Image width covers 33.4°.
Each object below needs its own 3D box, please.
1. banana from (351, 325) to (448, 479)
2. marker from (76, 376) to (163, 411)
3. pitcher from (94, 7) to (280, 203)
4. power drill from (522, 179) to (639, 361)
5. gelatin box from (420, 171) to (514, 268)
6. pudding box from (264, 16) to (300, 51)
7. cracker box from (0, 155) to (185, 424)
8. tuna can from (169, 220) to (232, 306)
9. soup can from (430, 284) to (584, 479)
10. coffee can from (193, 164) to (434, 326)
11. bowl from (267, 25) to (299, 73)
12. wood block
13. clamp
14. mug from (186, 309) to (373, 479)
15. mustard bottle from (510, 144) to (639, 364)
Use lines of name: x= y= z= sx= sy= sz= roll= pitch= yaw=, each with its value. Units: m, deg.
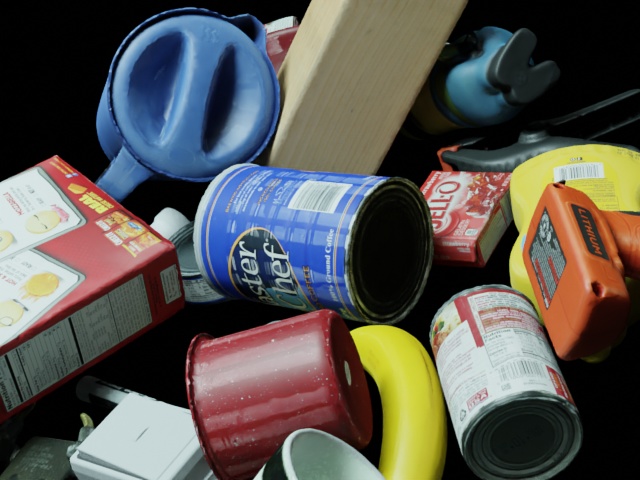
banana: x=0.045 y=0.104 z=0.642 sx=0.070 sy=0.037 sz=0.198 roll=-46 pitch=25 yaw=14
marker: x=-0.123 y=0.115 z=0.731 sx=0.121 sy=0.020 sz=0.020 roll=10 pitch=43 yaw=40
pitcher: x=-0.135 y=-0.102 z=0.916 sx=0.149 sy=0.145 sz=0.243 roll=-7 pitch=2 yaw=-17
power drill: x=0.214 y=0.032 z=0.575 sx=0.187 sy=0.057 sz=0.184 roll=6 pitch=36 yaw=-10
gelatin box: x=0.102 y=-0.017 z=0.797 sx=0.073 sy=0.030 sz=0.089 roll=4 pitch=38 yaw=34
pudding box: x=-0.074 y=-0.201 z=1.175 sx=0.113 sy=0.039 sz=0.090 roll=-16 pitch=32 yaw=10
cracker box: x=-0.228 y=0.041 z=0.753 sx=0.213 sy=0.072 sz=0.164 roll=-33 pitch=47 yaw=-28
tuna can: x=-0.083 y=0.014 z=0.850 sx=0.086 sy=0.034 sz=0.086 roll=-15 pitch=32 yaw=9
soup can: x=0.104 y=0.081 z=0.608 sx=0.068 sy=0.068 sz=0.102 roll=-17 pitch=32 yaw=5
coffee can: x=-0.005 y=0.001 z=0.760 sx=0.141 sy=0.103 sz=0.102 roll=8 pitch=41 yaw=38
bowl: x=-0.035 y=-0.156 z=1.065 sx=0.162 sy=0.055 sz=0.162 roll=-15 pitch=31 yaw=9
wood block: x=0.025 y=-0.136 z=0.850 sx=0.090 sy=0.206 sz=0.090 roll=18 pitch=26 yaw=-19
clamp: x=0.181 y=-0.078 z=0.841 sx=0.172 sy=0.039 sz=0.120 roll=-1 pitch=26 yaw=31
mug: x=-0.017 y=0.090 z=0.614 sx=0.081 sy=0.117 sz=0.093 roll=-17 pitch=74 yaw=12
mustard bottle: x=0.172 y=0.010 z=0.689 sx=0.096 sy=0.058 sz=0.191 roll=-4 pitch=34 yaw=14
